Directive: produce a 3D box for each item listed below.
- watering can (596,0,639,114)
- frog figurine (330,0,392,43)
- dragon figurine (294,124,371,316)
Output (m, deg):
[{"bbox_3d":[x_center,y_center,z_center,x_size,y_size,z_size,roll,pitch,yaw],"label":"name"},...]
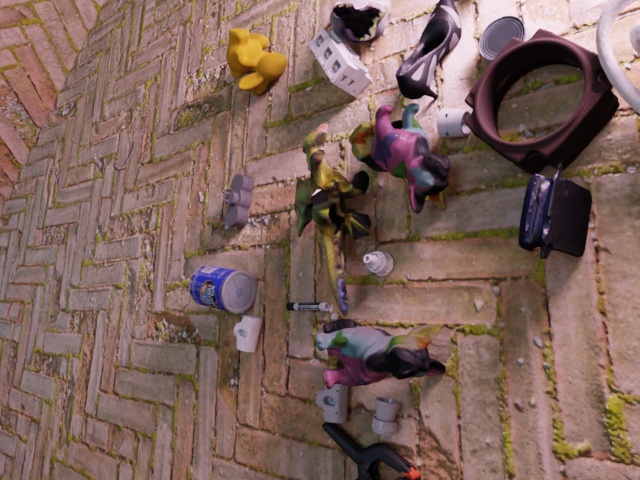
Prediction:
[{"bbox_3d":[0.536,-0.227,0.682,0.222,0.352,0.104,-37,-18,23],"label":"watering can"},{"bbox_3d":[0.092,-0.525,1.171,0.137,0.163,0.120,-12,-48,16],"label":"frog figurine"},{"bbox_3d":[0.003,-0.055,1.101,0.122,0.412,0.242,3,-5,-19],"label":"dragon figurine"}]
